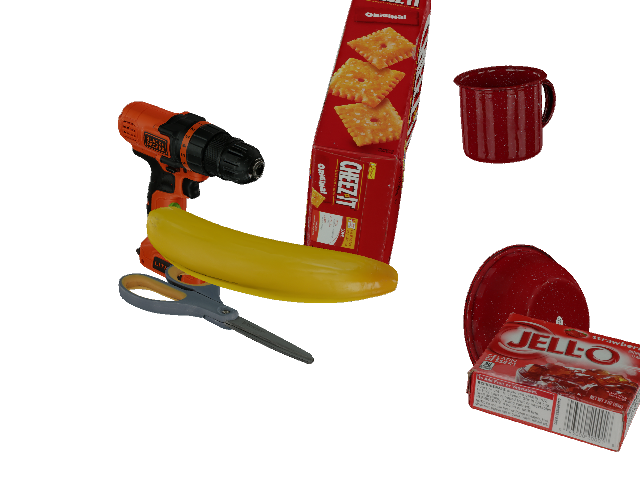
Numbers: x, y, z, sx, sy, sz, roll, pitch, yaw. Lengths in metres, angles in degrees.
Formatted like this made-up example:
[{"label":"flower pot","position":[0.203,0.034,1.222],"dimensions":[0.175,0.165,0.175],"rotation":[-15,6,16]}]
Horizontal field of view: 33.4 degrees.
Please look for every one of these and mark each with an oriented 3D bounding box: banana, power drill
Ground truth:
[{"label":"banana","position":[-0.048,0.006,0.691],"dimensions":[0.198,0.037,0.069],"rotation":[19,37,32]},{"label":"power drill","position":[-0.133,-0.041,1.118],"dimensions":[0.185,0.188,0.057],"rotation":[24,36,32]}]

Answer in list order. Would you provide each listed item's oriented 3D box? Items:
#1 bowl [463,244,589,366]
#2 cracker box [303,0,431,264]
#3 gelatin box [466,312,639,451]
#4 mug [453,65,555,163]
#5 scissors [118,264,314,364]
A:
[{"label":"bowl","position":[0.225,0.084,1.098],"dimensions":[0.161,0.162,0.055],"rotation":[0,-1,-34]},{"label":"cracker box","position":[0.041,-0.085,0.879],"dimensions":[0.072,0.213,0.164],"rotation":[10,-41,5]},{"label":"gelatin box","position":[0.138,0.078,0.610],"dimensions":[0.089,0.030,0.073],"rotation":[14,29,25]},{"label":"mug","position":[0.195,-0.132,1.100],"dimensions":[0.117,0.081,0.093],"rotation":[-19,25,-29]},{"label":"scissors","position":[-0.076,0.056,0.902],"dimensions":[0.202,0.016,0.096],"rotation":[15,26,22]}]
